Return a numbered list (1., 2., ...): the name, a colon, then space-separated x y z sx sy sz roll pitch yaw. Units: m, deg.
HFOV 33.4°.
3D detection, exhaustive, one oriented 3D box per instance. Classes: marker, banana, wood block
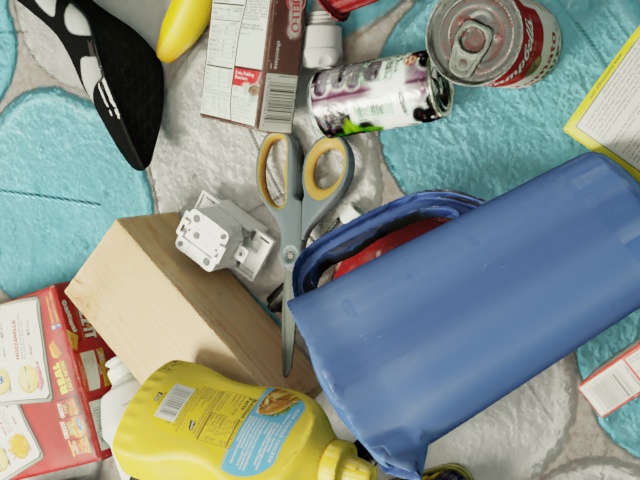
1. marker: -0.005 0.017 0.879 0.020 0.020 0.121 48 114 15
2. banana: -0.100 -0.245 0.893 0.070 0.037 0.198 16 102 45
3. wood block: -0.105 0.082 0.901 0.206 0.090 0.091 47 114 16

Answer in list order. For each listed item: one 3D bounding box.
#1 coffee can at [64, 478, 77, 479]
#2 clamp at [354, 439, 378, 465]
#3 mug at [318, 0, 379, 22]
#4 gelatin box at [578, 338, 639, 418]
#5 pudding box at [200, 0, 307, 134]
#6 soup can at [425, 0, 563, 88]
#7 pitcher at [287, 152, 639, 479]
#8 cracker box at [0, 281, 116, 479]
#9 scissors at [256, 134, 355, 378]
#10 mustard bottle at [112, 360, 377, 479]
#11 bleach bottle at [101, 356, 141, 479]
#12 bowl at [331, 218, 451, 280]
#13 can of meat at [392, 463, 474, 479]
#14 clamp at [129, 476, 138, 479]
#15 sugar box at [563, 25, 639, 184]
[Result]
1. coffee can: -0.259 0.308 1.001 0.103 0.102 0.140 -16 88 28
2. clamp: -0.014 0.215 0.805 0.210 0.036 0.164 -6 72 39
3. mug: 0.037 -0.230 0.798 0.082 0.093 0.117 -16 52 24
4. gelatin box: 0.228 0.081 0.732 0.089 0.073 0.030 -41 78 25
5. pudding box: -0.055 -0.147 0.860 0.090 0.039 0.113 21 105 51
6. soup can: 0.124 -0.140 0.745 0.069 0.102 0.068 3 97 28
7. pitcher: 0.104 0.035 0.724 0.243 0.145 0.149 -30 100 -2
8. cracker box: -0.285 0.142 1.015 0.214 0.072 0.164 -19 86 29
9. scissors: -0.006 0.001 0.853 0.096 0.016 0.202 -18 73 24
10. mustard bottle: -0.049 0.148 0.776 0.192 0.096 0.058 10 134 25
11. bleach bottle: -0.115 0.210 0.927 0.251 0.102 0.068 61 145 16
12. bowl: 0.067 0.058 0.826 0.162 0.055 0.162 3 97 28
13. can of meat: 0.065 0.221 0.829 0.102 0.083 0.057 -23 85 28
14. clamp: -0.129 0.242 0.851 0.120 0.039 0.172 39 112 28
15. sugar box: 0.263 -0.061 0.713 0.176 0.048 0.093 39 112 15
